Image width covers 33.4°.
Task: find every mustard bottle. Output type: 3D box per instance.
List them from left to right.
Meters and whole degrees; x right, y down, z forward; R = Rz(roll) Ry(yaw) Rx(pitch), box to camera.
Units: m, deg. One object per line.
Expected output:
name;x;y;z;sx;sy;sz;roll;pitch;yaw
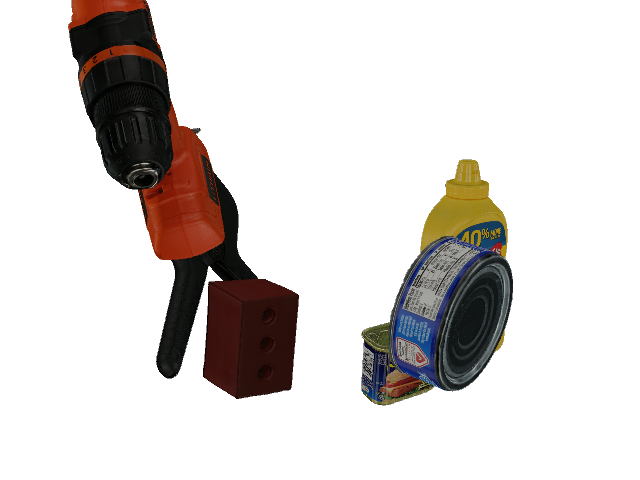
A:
mustard bottle;0.138;0.018;1.026;0.096;0.192;0.058;-10;17;-35

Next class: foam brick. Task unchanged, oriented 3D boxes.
foam brick;-0.053;0.073;0.812;0.052;0.078;0.051;-5;15;-35

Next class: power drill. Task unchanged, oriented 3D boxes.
power drill;-0.110;-0.068;0.697;0.057;0.184;0.187;-14;-35;-2

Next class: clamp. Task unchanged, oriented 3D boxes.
clamp;-0.102;0.014;1.019;0.036;0.210;0.164;-9;0;43

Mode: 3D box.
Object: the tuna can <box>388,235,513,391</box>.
tuna can;0.077;0.043;0.616;0.034;0.086;0.086;21;11;33

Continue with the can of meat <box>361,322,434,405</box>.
can of meat;0.100;0.151;1.340;0.101;0.084;0.058;-12;29;-29
